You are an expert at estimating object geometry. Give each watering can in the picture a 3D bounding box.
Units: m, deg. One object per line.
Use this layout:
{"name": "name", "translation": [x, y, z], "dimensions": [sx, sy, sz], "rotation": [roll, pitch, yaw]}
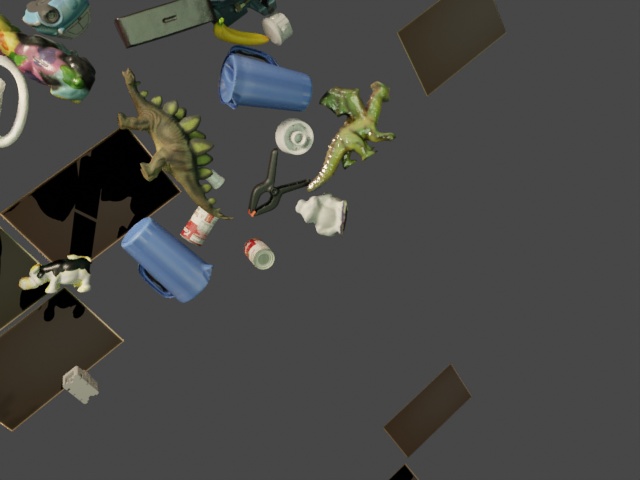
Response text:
{"name": "watering can", "translation": [-0.795, -0.260, 1.154], "dimensions": [0.223, 0.104, 0.347], "rotation": [13, 93, -28]}

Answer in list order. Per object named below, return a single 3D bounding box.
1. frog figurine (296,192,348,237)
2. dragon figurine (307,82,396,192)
{"name": "frog figurine", "translation": [0.005, -0.082, 1.629], "dimensions": [0.159, 0.125, 0.135], "rotation": [9, 116, 9]}
{"name": "dragon figurine", "translation": [0.077, -0.347, 1.577], "dimensions": [0.414, 0.122, 0.240], "rotation": [-36, 107, -17]}
